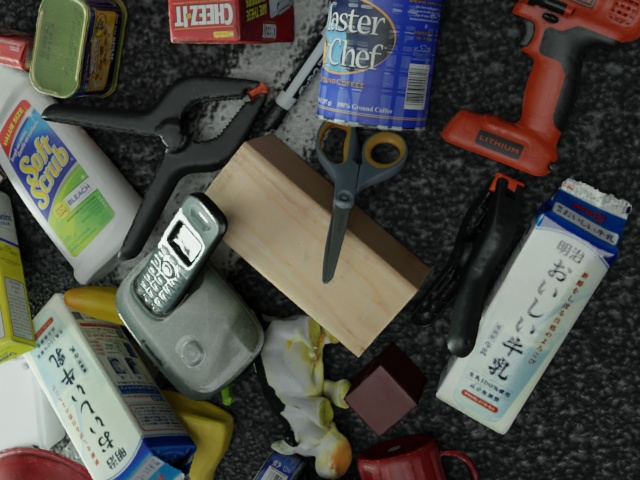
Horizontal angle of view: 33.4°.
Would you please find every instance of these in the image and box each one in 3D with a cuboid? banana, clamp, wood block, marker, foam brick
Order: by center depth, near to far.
[{"bbox_3d":[0.136,0.021,0.987,0.039,0.120,0.171,26,84,-22],"label":"clamp"},{"bbox_3d":[-0.007,0.002,1.008,0.206,0.090,0.090,41,107,3],"label":"wood block"},{"bbox_3d":[-0.018,-0.154,1.016,0.020,0.020,0.121,38,103,4],"label":"marker"},{"bbox_3d":[-0.140,-0.086,1.019,0.210,0.036,0.164,-22,91,-4],"label":"clamp"},{"bbox_3d":[0.063,0.143,1.023,0.053,0.078,0.051,-43,90,16],"label":"foam brick"},{"bbox_3d":[-0.158,0.090,1.068,0.198,0.069,0.037,30,114,0],"label":"banana"}]

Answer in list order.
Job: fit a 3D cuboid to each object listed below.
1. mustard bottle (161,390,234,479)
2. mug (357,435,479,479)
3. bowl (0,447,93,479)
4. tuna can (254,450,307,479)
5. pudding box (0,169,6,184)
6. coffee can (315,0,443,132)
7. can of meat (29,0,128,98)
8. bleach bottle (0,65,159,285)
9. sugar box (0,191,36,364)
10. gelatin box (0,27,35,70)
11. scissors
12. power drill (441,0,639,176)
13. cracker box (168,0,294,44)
[{"bbox_3d":[-0.154,0.258,1.107,0.096,0.058,0.192,16,104,12],"label":"mustard bottle"},{"bbox_3d":[0.095,0.236,1.028,0.117,0.093,0.081,-15,92,11],"label":"mug"},{"bbox_3d":[-0.297,0.294,1.120,0.162,0.055,0.162,6,125,9],"label":"bowl"},{"bbox_3d":[-0.049,0.249,1.065,0.034,0.086,0.086,30,105,8],"label":"tuna can"},{"bbox_3d":[-0.384,-0.043,1.073,0.090,0.039,0.113,22,70,36],"label":"pudding box"},{"bbox_3d":[0.054,-0.173,0.954,0.103,0.102,0.140,9,102,12],"label":"coffee can"},{"bbox_3d":[-0.233,-0.188,1.031,0.057,0.083,0.102,14,103,11],"label":"can of meat"},{"bbox_3d":[-0.278,-0.081,1.073,0.103,0.068,0.251,-42,87,13],"label":"bleach bottle"},{"bbox_3d":[-0.349,0.042,1.085,0.093,0.048,0.176,-23,65,16],"label":"sugar box"},{"bbox_3d":[-0.301,-0.189,1.044,0.073,0.089,0.030,15,103,11],"label":"gelatin box"},{"bbox_3d":[0.040,-0.040,0.959,0.096,0.202,0.016,-1,139,-7],"label":"scissors"},{"bbox_3d":[0.177,-0.164,0.950,0.184,0.057,0.188,24,105,8],"label":"power drill"},{"bbox_3d":[-0.080,-0.280,0.936,0.072,0.164,0.214,1,100,15],"label":"cracker box"}]
